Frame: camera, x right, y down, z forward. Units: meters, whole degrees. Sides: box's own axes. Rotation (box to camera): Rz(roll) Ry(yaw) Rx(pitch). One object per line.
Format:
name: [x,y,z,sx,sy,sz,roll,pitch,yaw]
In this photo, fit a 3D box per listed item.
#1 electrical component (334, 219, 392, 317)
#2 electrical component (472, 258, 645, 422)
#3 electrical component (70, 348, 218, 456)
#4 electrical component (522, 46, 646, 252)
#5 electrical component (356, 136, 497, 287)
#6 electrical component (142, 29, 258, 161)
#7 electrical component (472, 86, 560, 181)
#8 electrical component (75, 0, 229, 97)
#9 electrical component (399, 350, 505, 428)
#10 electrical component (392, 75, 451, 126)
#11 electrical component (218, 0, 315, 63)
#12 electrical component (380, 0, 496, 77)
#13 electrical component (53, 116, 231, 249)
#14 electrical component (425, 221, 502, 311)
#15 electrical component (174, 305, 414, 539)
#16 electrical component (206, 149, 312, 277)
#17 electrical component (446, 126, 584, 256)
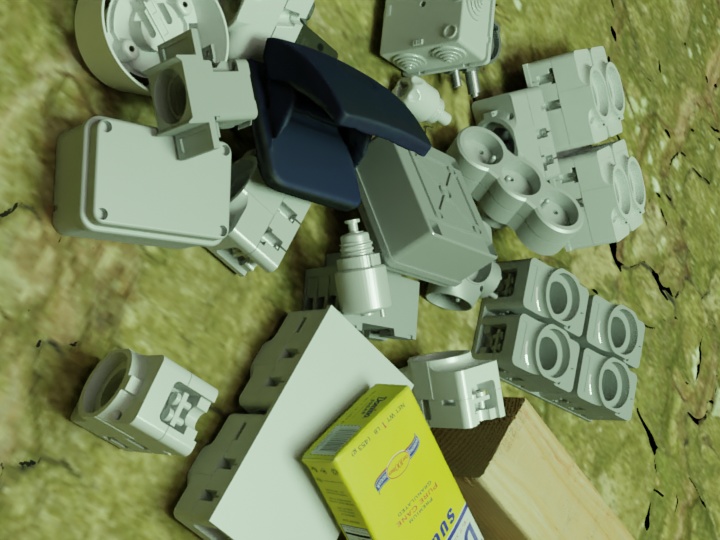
electrical component: [0.000,0.000,0.828,0.040,0.040,0.078,-11,93,-41]
electrical component: [0.200,0.071,1.043,0.186,0.060,0.105,27,68,-36]
electrical component: [-0.148,0.088,0.718,0.056,0.089,0.050,38,62,-32]
electrical component: [0.229,-0.123,1.070,0.105,0.060,0.186,-25,103,-59]
electrical component: [0.050,-0.050,0.890,0.109,0.056,0.108,16,47,-52]
electrical component: [-0.106,-0.119,0.732,0.064,0.042,0.081,-11,91,-43]
electrical component: [0.146,-0.123,1.024,0.056,0.050,0.089,-20,99,-42]
electrical component: [-0.148,-0.170,0.759,0.099,0.064,0.099,-10,103,-48]
electrical component: [0.071,0.100,0.908,0.050,0.089,0.055,-11,93,-41]
electrical component: [0.058,-0.147,0.961,0.061,0.035,0.035,27,68,-39]
electrical component: [-0.077,-0.205,0.810,0.059,0.095,0.053,0,41,-41]
electrical component: [0.067,-0.222,0.935,0.048,0.100,0.099,21,71,-51]
electrical component: [-0.150,-0.059,0.754,0.113,0.057,0.078,7,81,-40]
electrical component: [0.102,0.001,0.976,0.079,0.044,0.077,30,67,-35]
electrical component: [-0.049,0.134,0.819,0.105,0.060,0.186,46,58,-28]
electrical component: [-0.079,-0.049,0.819,0.056,0.050,0.089,43,59,-30]
electrical component: [0.131,-0.063,0.990,0.138,0.073,0.052,40,50,4]
